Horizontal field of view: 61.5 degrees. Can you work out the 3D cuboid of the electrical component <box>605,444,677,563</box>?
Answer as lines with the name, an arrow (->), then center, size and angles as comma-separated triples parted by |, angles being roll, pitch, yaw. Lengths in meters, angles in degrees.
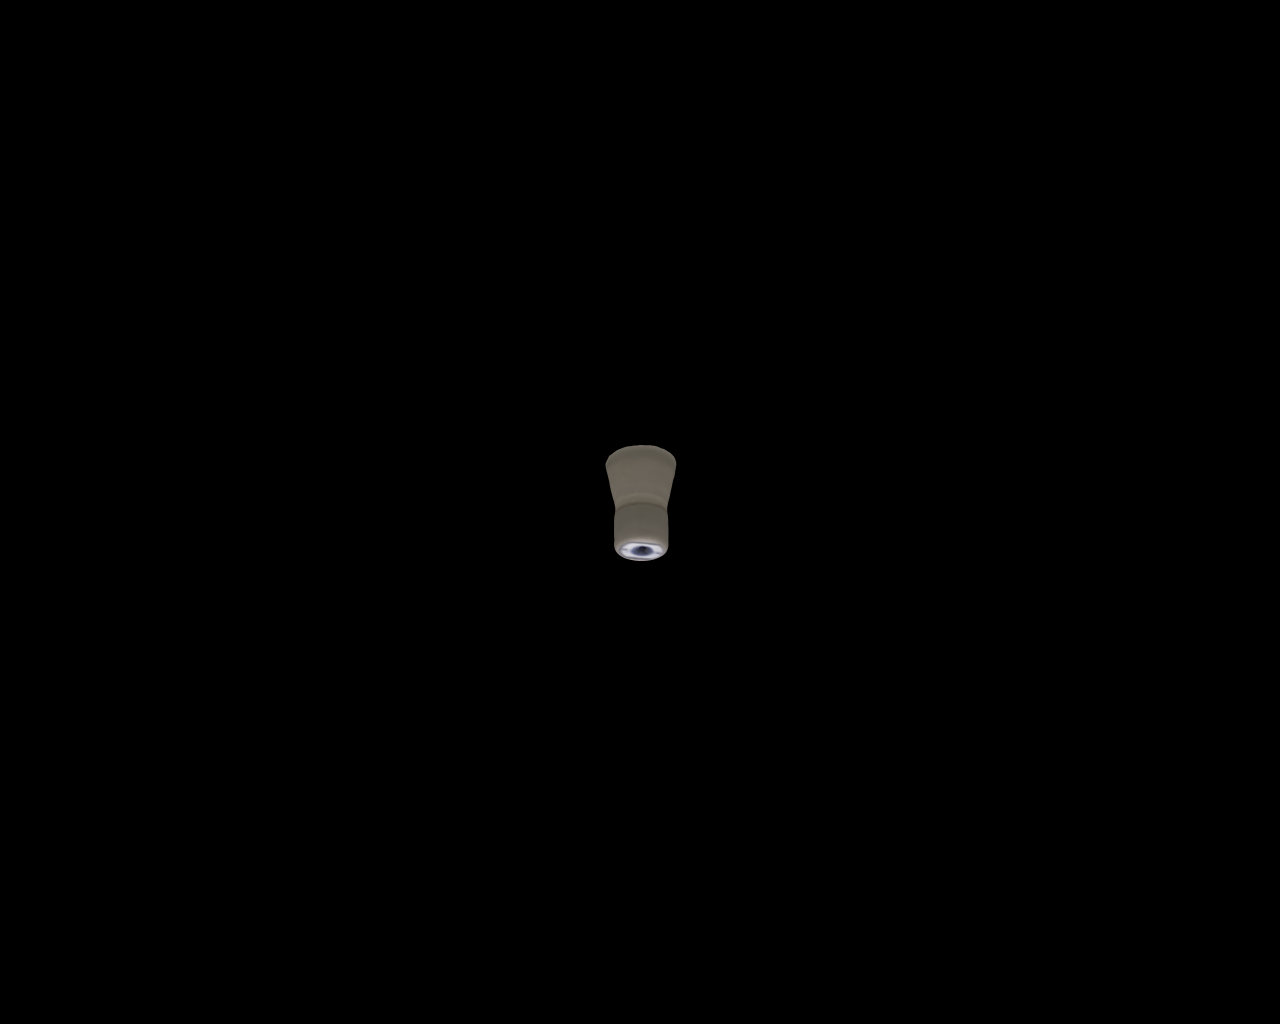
electrical component -> 0.001, -0.003, 0.650 | 0.044, 0.065, 0.044 | 0, -27, 0
